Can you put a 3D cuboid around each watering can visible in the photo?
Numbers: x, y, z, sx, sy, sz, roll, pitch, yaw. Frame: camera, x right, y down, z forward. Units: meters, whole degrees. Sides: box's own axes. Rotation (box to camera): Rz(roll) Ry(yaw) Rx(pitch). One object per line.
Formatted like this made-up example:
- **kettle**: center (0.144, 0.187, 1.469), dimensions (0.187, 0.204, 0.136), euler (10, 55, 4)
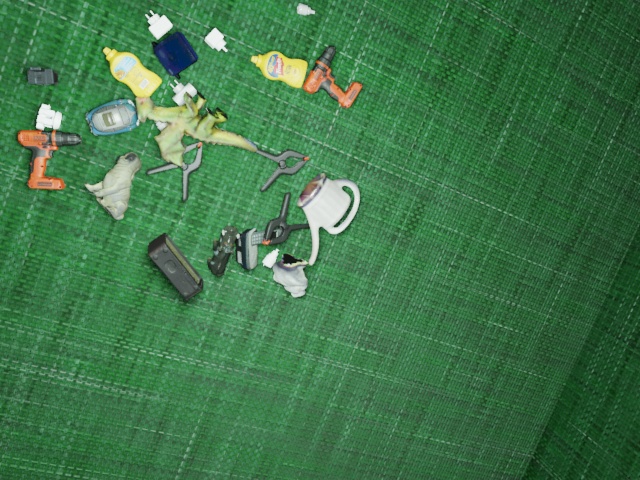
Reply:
- **watering can**: center (0.006, -0.096, 1.903), dimensions (0.222, 0.104, 0.350), euler (40, 78, -20)

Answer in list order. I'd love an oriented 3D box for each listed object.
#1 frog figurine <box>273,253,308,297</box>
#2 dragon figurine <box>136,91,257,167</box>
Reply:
- **frog figurine**: center (-0.111, 0.148, 1.928), dimensions (0.137, 0.124, 0.157), euler (9, 112, 16)
- **dragon figurine**: center (-0.429, -0.351, 1.724), dimensions (0.241, 0.124, 0.405), euler (-44, 119, 11)
